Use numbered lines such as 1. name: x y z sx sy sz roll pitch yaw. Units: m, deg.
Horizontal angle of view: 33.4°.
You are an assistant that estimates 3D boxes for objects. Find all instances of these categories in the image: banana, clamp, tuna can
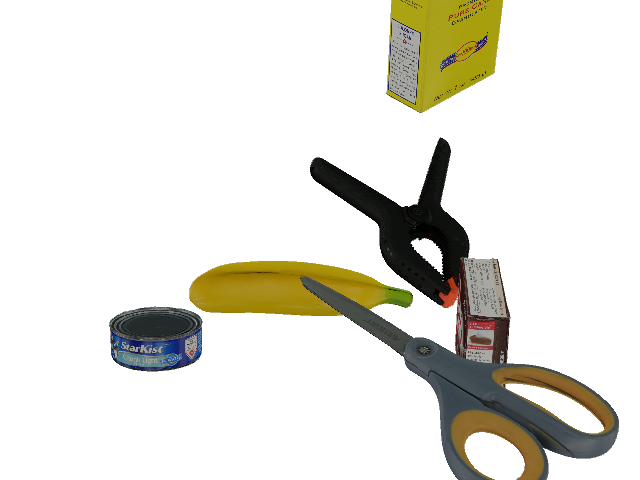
1. banana: -0.034 0.039 0.786 0.198 0.037 0.069 1 -23 33
2. clamp: 0.086 -0.021 1.111 0.164 0.210 0.036 -6 -36 -15
3. tuna can: -0.153 0.091 0.994 0.086 0.034 0.086 1 16 0

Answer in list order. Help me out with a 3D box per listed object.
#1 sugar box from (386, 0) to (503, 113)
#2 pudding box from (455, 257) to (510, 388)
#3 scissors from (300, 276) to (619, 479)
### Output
1. sugar box: 0.099 -0.194 0.809 0.093 0.176 0.048 -32 52 -31
2. pudding box: 0.136 0.077 0.909 0.039 0.090 0.113 0 24 2
3. scissors: 0.052 0.075 0.557 0.202 0.016 0.096 18 42 26
